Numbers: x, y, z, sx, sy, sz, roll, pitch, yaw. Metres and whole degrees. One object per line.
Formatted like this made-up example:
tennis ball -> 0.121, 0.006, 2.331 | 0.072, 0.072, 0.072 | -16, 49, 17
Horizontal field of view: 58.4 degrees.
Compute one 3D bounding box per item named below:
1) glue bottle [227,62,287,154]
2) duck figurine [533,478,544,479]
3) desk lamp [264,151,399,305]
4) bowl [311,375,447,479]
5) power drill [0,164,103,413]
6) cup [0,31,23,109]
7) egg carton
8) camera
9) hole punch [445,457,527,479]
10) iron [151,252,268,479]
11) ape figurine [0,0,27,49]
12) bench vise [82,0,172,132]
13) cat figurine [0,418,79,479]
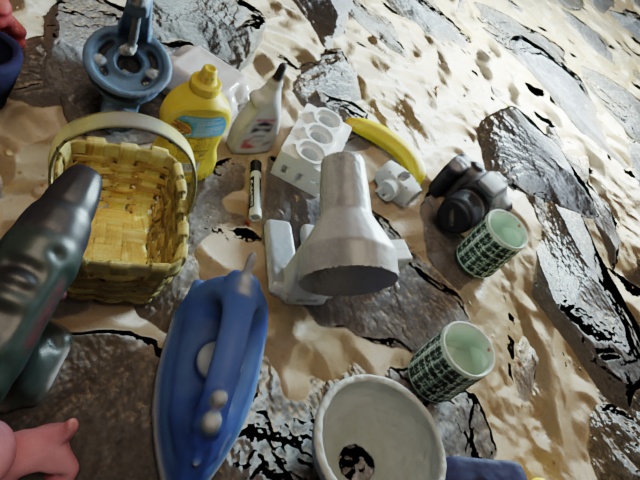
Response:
glue bottle -> -0.087, -0.205, 0.887 | 0.078, 0.173, 0.037 | -13, 61, -36
duck figurine -> 0.311, 0.345, 0.718 | 0.078, 0.086, 0.104 | -18, 64, -38
desk lamp -> 0.007, 0.003, 0.741 | 0.118, 0.213, 0.203 | 7, 51, -24
bowl -> 0.057, 0.247, 0.665 | 0.168, 0.074, 0.167 | 15, 48, -17
power drill -> -0.274, 0.064, 0.539 | 0.076, 0.208, 0.229 | 21, 47, -12
cup -> -0.452, -0.214, 0.747 | 0.118, 0.095, 0.091 | -22, 67, -39
egg carton -> -0.192, -0.255, 0.943 | 0.150, 0.069, 0.107 | 33, 45, -1
camera -> 0.263, -0.080, 1.029 | 0.143, 0.100, 0.137 | 47, 47, 13
hole punch -> 0.184, 0.314, 0.670 | 0.101, 0.091, 0.108 | 19, 47, -14
iron -> -0.109, 0.140, 0.615 | 0.119, 0.141, 0.258 | 18, 47, -15
ape figurine -> -0.463, -0.308, 0.821 | 0.078, 0.092, 0.076 | -6, 57, -32
bench vise -> -0.280, -0.294, 0.821 | 0.122, 0.219, 0.207 | -5, 57, -32
cat figurine -> -0.277, 0.185, 0.502 | 0.128, 0.117, 0.067 | -7, 58, -33
